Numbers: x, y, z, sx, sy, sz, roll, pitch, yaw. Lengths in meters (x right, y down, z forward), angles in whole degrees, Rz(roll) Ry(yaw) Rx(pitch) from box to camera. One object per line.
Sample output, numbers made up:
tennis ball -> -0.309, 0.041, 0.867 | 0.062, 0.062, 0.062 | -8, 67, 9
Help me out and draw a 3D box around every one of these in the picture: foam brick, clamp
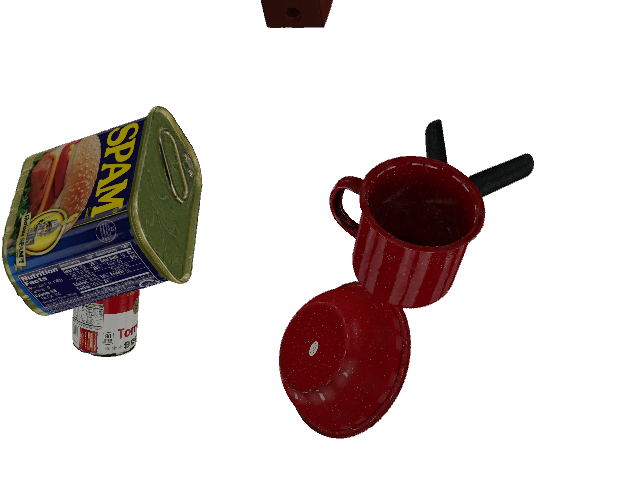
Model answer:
foam brick -> -0.022, -0.222, 0.890 | 0.053, 0.051, 0.078 | 2, -39, 14
clamp -> 0.126, -0.058, 1.090 | 0.120, 0.039, 0.171 | 28, 54, 29

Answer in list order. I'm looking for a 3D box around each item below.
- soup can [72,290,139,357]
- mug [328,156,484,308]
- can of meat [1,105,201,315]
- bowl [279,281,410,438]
soup can -> -0.222, 0.061, 1.103 | 0.068, 0.102, 0.068 | 6, 21, -2
mug -> 0.058, -0.008, 0.805 | 0.117, 0.093, 0.081 | 26, -38, 12
can of meat -> -0.115, -0.015, 0.568 | 0.084, 0.102, 0.057 | -16, -47, 16
bowl -> 0.010, 0.111, 1.055 | 0.162, 0.162, 0.055 | 0, -17, 45
